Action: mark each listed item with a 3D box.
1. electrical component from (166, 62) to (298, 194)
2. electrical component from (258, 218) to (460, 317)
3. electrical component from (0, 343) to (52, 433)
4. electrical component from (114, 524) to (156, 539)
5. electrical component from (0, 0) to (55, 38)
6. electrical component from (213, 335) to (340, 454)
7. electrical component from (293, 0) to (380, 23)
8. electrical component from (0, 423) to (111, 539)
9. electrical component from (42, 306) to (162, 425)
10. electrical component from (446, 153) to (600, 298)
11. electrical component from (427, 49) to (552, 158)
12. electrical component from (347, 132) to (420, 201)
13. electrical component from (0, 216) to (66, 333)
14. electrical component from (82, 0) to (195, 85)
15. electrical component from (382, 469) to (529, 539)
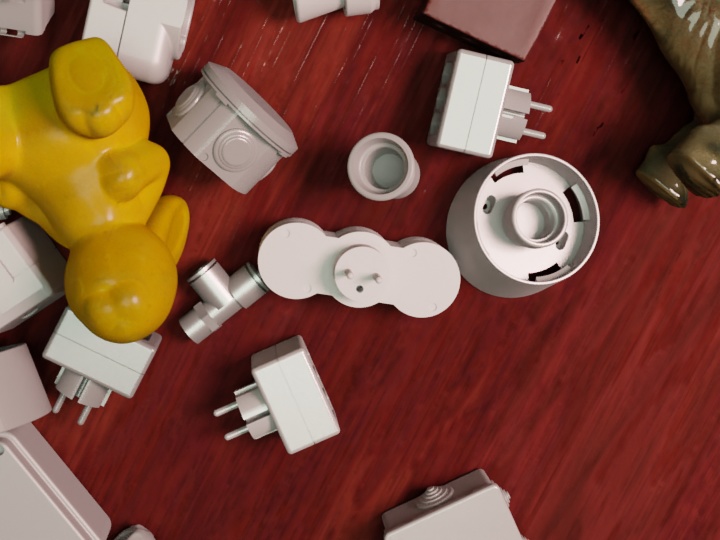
[{"bbox_3d":[-0.084,-0.093,0.704,0.080,0.080,0.051,44,98,-9],"label":"electrical component"},{"bbox_3d":[0.000,0.000,0.726,0.138,0.073,0.052,9,97,-6],"label":"electrical component"},{"bbox_3d":[-0.263,0.078,0.700,0.108,0.108,0.060,-14,93,-3],"label":"electrical component"},{"bbox_3d":[-0.151,0.213,0.764,0.035,0.035,0.061,-35,102,1],"label":"electrical component"},{"bbox_3d":[-0.217,-0.186,0.682,0.042,0.081,0.063,7,126,-5],"label":"electrical component"},{"bbox_3d":[-0.063,0.093,0.747,0.077,0.047,0.065,-23,100,-2],"label":"electrical component"},{"bbox_3d":[-0.017,-0.189,0.712,0.055,0.045,0.045,-8,99,-4],"label":"electrical component"},{"bbox_3d":[-0.235,0.167,0.738,0.078,0.057,0.113,-36,99,1],"label":"electrical component"},{"bbox_3d":[-0.183,0.068,0.733,0.066,0.047,0.076,27,95,-8],"label":"electrical component"},{"bbox_3d":[0.114,-0.031,0.749,0.099,0.064,0.099,1,86,-11],"label":"electrical component"},{"bbox_3d":[0.092,-0.108,0.732,0.077,0.047,0.065,12,97,-7],"label":"electrical component"},{"bbox_3d":[0.019,-0.067,0.722,0.044,0.065,0.044,0,90,11],"label":"electrical component"},{"bbox_3d":[-0.231,0.007,0.696,0.062,0.096,0.061,-33,100,0],"label":"electrical component"},{"bbox_3d":[-0.141,-0.172,0.699,0.059,0.053,0.095,13,97,-7],"label":"electrical component"},{"bbox_3d":[0.071,0.202,0.774,0.100,0.048,0.099,-25,99,-1],"label":"electrical component"}]
